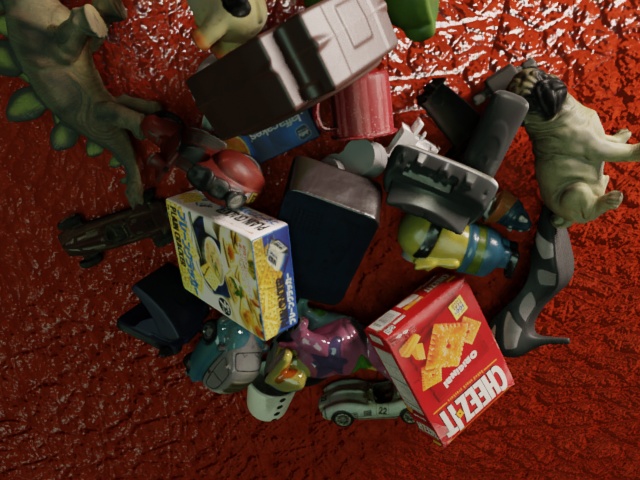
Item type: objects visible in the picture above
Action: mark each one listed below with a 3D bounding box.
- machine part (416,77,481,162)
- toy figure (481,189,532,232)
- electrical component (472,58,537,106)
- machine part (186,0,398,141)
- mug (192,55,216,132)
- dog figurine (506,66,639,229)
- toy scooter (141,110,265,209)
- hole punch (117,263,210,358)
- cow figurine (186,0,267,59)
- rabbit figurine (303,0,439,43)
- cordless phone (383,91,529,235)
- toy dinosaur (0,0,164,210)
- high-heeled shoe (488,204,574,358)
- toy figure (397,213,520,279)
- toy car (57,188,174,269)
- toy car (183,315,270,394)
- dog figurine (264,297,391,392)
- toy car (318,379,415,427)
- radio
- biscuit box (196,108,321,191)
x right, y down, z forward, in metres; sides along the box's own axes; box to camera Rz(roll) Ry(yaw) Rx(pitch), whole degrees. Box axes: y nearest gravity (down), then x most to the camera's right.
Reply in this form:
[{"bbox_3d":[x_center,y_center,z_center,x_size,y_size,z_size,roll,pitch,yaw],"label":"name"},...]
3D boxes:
[{"bbox_3d":[0.192,-0.163,0.752,0.084,0.039,0.138,-37,108,23],"label":"machine part"},{"bbox_3d":[0.238,-0.056,0.780,0.154,0.064,0.057,20,102,-4],"label":"toy figure"},{"bbox_3d":[0.260,-0.203,0.737,0.094,0.021,0.063,-32,108,16],"label":"electrical component"},{"bbox_3d":[-0.029,-0.197,0.604,0.202,0.201,0.087,-7,119,45],"label":"machine part"},{"bbox_3d":[-0.138,-0.198,0.723,0.081,0.107,0.109,28,111,-7],"label":"mug"},{"bbox_3d":[0.306,-0.118,0.720,0.190,0.121,0.172,25,102,-4],"label":"dog figurine"},{"bbox_3d":[-0.155,-0.094,0.688,0.184,0.135,0.075,33,111,-12],"label":"toy scooter"},{"bbox_3d":[-0.241,0.106,0.855,0.116,0.142,0.092,26,109,5],"label":"hole punch"},{"bbox_3d":[-0.122,-0.332,0.651,0.127,0.085,0.195,-27,80,14],"label":"cow figurine"},{"bbox_3d":[0.061,-0.305,0.676,0.170,0.121,0.158,4,122,22],"label":"rabbit figurine"},{"bbox_3d":[0.171,-0.114,0.692,0.147,0.089,0.184,24,115,7],"label":"cordless phone"},{"bbox_3d":[-0.356,-0.255,0.719,0.199,0.105,0.470,-15,107,14],"label":"toy dinosaur"},{"bbox_3d":[0.313,0.066,0.842,0.145,0.086,0.248,-1,97,39],"label":"high-heeled shoe"},{"bbox_3d":[0.205,0.003,0.801,0.180,0.082,0.089,10,103,5],"label":"toy figure"},{"bbox_3d":[-0.324,-0.014,0.848,0.202,0.053,0.089,-16,115,10],"label":"toy car"},{"bbox_3d":[-0.151,0.197,0.882,0.109,0.103,0.161,14,124,-45],"label":"toy car"},{"bbox_3d":[0.038,0.192,0.881,0.219,0.108,0.191,25,109,-10],"label":"dog figurine"},{"bbox_3d":[0.097,0.275,0.930,0.202,0.073,0.056,-4,117,6],"label":"toy car"},{"bbox_3d":[-0.002,-0.002,0.770,0.131,0.073,0.229,16,141,-4],"label":"radio"},{"bbox_3d":[-0.098,-0.141,0.770,0.203,0.059,0.062,-22,110,13],"label":"biscuit box"}]
